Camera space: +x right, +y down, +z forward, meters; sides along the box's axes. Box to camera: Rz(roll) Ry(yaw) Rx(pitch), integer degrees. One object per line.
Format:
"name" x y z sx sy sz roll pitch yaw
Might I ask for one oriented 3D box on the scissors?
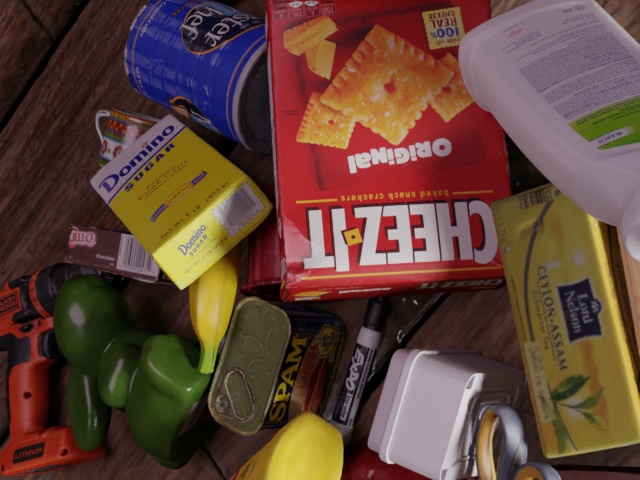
"scissors" 0.125 0.205 0.693 0.096 0.016 0.202 -146 50 -62

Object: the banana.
"banana" -0.086 0.009 0.854 0.197 0.037 0.070 -89 22 -44

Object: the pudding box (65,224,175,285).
"pudding box" -0.150 0.014 0.926 0.114 0.089 0.039 11 91 34

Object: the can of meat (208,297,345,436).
"can of meat" -0.031 0.099 0.837 0.058 0.083 0.102 21 96 35

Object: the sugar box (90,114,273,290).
"sugar box" -0.114 -0.036 0.839 0.093 0.048 0.176 -41 36 -8

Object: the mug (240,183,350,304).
"mug" -0.005 0.001 0.829 0.117 0.093 0.081 -9 74 38

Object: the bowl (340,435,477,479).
"bowl" 0.046 0.223 0.786 0.162 0.055 0.162 -5 81 34

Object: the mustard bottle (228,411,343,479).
"mustard bottle" -0.054 0.211 0.829 0.058 0.096 0.192 33 136 -9

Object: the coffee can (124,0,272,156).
"coffee can" -0.080 -0.142 0.889 0.140 0.102 0.103 28 100 34

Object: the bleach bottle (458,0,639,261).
"bleach bottle" 0.166 -0.059 0.622 0.102 0.068 0.251 -24 38 5

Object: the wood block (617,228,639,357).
"wood block" 0.248 0.051 0.649 0.091 0.090 0.206 -14 76 33

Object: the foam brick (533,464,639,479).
"foam brick" 0.185 0.175 0.699 0.078 0.051 0.053 -4 81 34

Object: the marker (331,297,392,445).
"marker" 0.031 0.100 0.834 0.020 0.020 0.121 20 96 34

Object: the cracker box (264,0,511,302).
"cracker box" 0.047 -0.069 0.767 0.164 0.072 0.214 -3 79 -3

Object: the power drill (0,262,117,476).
"power drill" -0.251 0.118 1.003 0.185 0.057 0.187 -22 69 34

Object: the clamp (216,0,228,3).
"clamp" -0.014 -0.275 0.901 0.210 0.036 0.164 10 91 35
